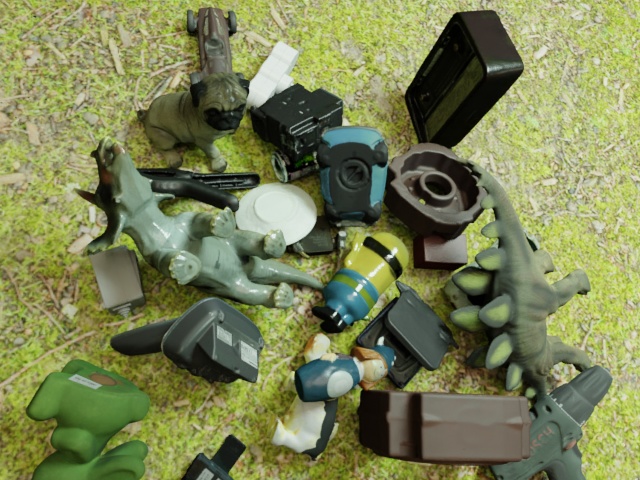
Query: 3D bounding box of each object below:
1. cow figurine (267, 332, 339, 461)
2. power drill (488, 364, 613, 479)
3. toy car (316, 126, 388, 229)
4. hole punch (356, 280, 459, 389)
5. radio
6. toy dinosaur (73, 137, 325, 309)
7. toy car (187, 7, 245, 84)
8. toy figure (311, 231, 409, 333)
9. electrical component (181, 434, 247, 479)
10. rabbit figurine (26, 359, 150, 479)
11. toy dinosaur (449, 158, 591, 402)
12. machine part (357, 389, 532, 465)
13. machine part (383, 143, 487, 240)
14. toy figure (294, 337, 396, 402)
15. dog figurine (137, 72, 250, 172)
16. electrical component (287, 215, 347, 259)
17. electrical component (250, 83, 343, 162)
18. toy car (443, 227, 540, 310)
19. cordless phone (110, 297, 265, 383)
[{"bbox_3d":[-0.004,0.224,0.777,0.098,0.068,0.167,27,73,-9],"label":"cow figurine"},{"bbox_3d":[0.384,0.324,0.793,0.232,0.086,0.207,-38,97,6],"label":"power drill"},{"bbox_3d":[0.056,-0.104,0.843,0.109,0.103,0.161,0,112,11],"label":"toy car"},{"bbox_3d":[0.132,0.151,0.830,0.142,0.092,0.116,45,38,6],"label":"hole punch"},{"bbox_3d":[0.226,-0.258,0.891,0.073,0.229,0.131,-10,72,-20],"label":"radio"},{"bbox_3d":[-0.160,0.020,0.754,0.404,0.192,0.131,37,70,-48],"label":"toy dinosaur"},{"bbox_3d":[-0.178,-0.321,0.907,0.089,0.053,0.202,-4,69,-11],"label":"toy car"},{"bbox_3d":[0.067,0.065,0.827,0.089,0.082,0.180,24,59,25],"label":"toy figure"},{"bbox_3d":[-0.145,0.324,0.727,0.075,0.047,0.119,42,71,1],"label":"electrical component"},{"bbox_3d":[-0.301,0.261,0.695,0.159,0.121,0.170,22,88,-13],"label":"rabbit figurine"},{"bbox_3d":[0.300,0.091,0.811,0.198,0.105,0.470,-19,102,-20],"label":"toy dinosaur"},{"bbox_3d":[0.164,0.251,0.734,0.201,0.201,0.087,7,75,-11],"label":"machine part"},{"bbox_3d":[0.190,-0.081,0.891,0.179,0.056,0.179,7,51,-10],"label":"machine part"},{"bbox_3d":[0.041,0.181,0.739,0.154,0.064,0.058,-11,45,-21],"label":"toy figure"},{"bbox_3d":[-0.195,-0.197,0.799,0.172,0.190,0.121,3,73,-10],"label":"dog figurine"},{"bbox_3d":[-0.003,-0.003,0.858,0.102,0.045,0.078,2,75,-11],"label":"electrical component"},{"bbox_3d":[-0.028,-0.198,0.871,0.134,0.058,0.115,-36,55,-27],"label":"electrical component"},{"bbox_3d":[0.294,0.053,0.898,0.202,0.056,0.073,-35,100,-21],"label":"toy car"},{"bbox_3d":[-0.186,0.154,0.751,0.184,0.146,0.089,-14,55,21],"label":"cordless phone"}]
